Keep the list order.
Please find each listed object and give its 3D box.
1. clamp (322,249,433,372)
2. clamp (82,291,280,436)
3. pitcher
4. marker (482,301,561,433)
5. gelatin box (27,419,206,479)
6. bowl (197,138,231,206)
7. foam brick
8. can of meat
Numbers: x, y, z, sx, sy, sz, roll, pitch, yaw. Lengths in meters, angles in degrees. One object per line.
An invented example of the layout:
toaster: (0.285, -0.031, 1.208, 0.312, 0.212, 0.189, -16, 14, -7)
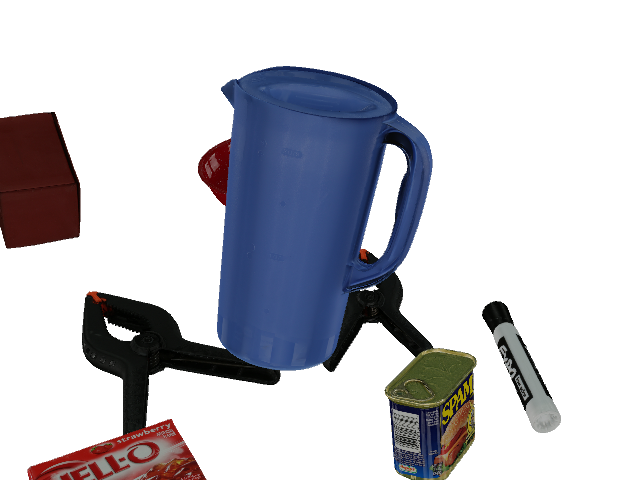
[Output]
clamp: (0.066, 0.079, 1.195, 0.120, 0.171, 0.039, 6, -43, -1)
clamp: (-0.150, 0.106, 1.005, 0.164, 0.036, 0.210, -18, 40, -31)
pitcher: (-0.011, -0.014, 0.896, 0.144, 0.243, 0.149, -1, 26, -23)
marker: (0.131, 0.080, 0.710, 0.020, 0.020, 0.121, 0, 33, -10)
gelatin box: (-0.112, 0.142, 0.597, 0.089, 0.030, 0.073, -16, 28, -20)
bowl: (-0.069, -0.073, 1.317, 0.162, 0.055, 0.162, -2, 34, 1)
foam brick: (-0.197, -0.041, 0.724, 0.051, 0.053, 0.078, -11, 48, -21)
can of meat: (0.103, 0.159, 0.970, 0.058, 0.084, 0.101, 8, 24, 30)
